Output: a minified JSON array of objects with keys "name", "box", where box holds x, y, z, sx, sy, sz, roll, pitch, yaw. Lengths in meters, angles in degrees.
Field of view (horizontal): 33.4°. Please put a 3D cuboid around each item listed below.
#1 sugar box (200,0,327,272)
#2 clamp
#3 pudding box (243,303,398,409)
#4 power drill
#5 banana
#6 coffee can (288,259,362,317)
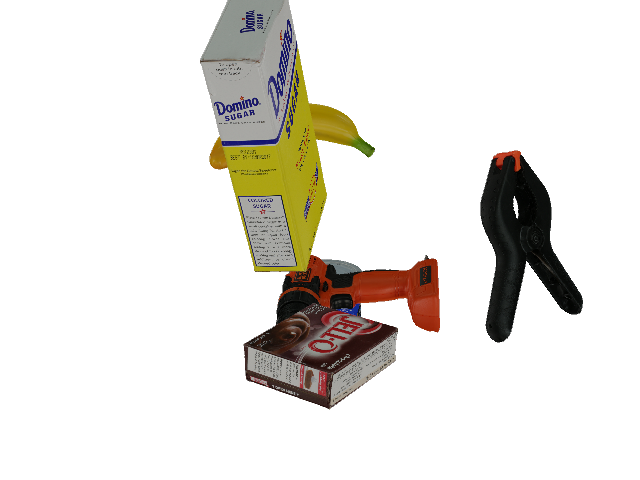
[{"name":"sugar box","box":[-0.034,-0.073,0.735,0.048,0.176,0.093,1,41,12]},{"name":"clamp","box":[0.178,0.007,0.974,0.120,0.171,0.039,-26,9,-41]},{"name":"pudding box","box":[0.002,0.097,0.921,0.090,0.039,0.113,13,25,30]},{"name":"power drill","box":[0.044,0.070,1.236,0.188,0.057,0.184,0,27,7]},{"name":"banana","box":[-0.035,-0.111,1.105,0.197,0.037,0.070,-9,47,-31]},{"name":"coffee can","box":[0.007,0.109,1.509,0.103,0.140,0.103,0,19,0]}]
